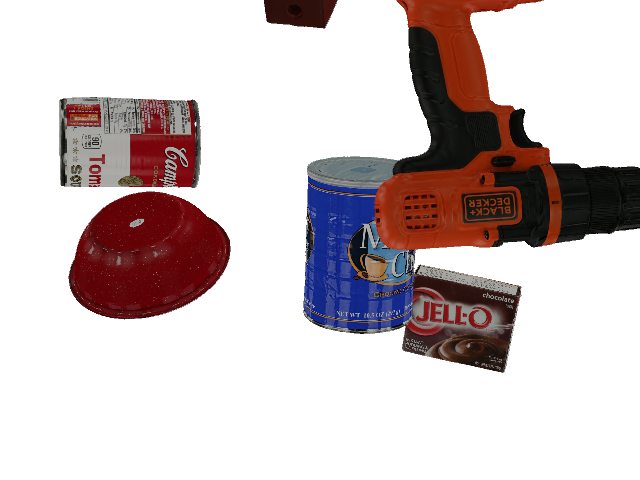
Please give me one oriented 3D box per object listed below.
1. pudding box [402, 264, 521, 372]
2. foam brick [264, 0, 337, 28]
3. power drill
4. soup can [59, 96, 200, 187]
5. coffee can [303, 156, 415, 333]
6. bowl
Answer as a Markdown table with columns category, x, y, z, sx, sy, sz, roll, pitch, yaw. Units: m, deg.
| category | x | y | z | sx | sy | sz | roll | pitch | yaw |
| --- | --- | --- | --- | --- | --- | --- | --- | --- | --- |
| pudding box | 0.148 | 0.081 | 1.125 | 0.113 | 0.090 | 0.039 | 11 | 22 | 10 |
| foam brick | -0.017 | -0.219 | 0.868 | 0.053 | 0.051 | 0.078 | 8 | -38 | 13 |
| power drill | 0.121 | -0.089 | 0.669 | 0.184 | 0.187 | 0.057 | -4 | -2 | -7 |
| soup can | -0.146 | -0.074 | 0.810 | 0.102 | 0.068 | 0.069 | -1 | 0 | -14 |
| coffee can | 0.037 | 0.002 | 0.977 | 0.103 | 0.140 | 0.103 | 2 | 16 | -1 |
| bowl | -0.171 | 0.002 | 1.030 | 0.162 | 0.055 | 0.162 | -6 | 40 | 5 |
